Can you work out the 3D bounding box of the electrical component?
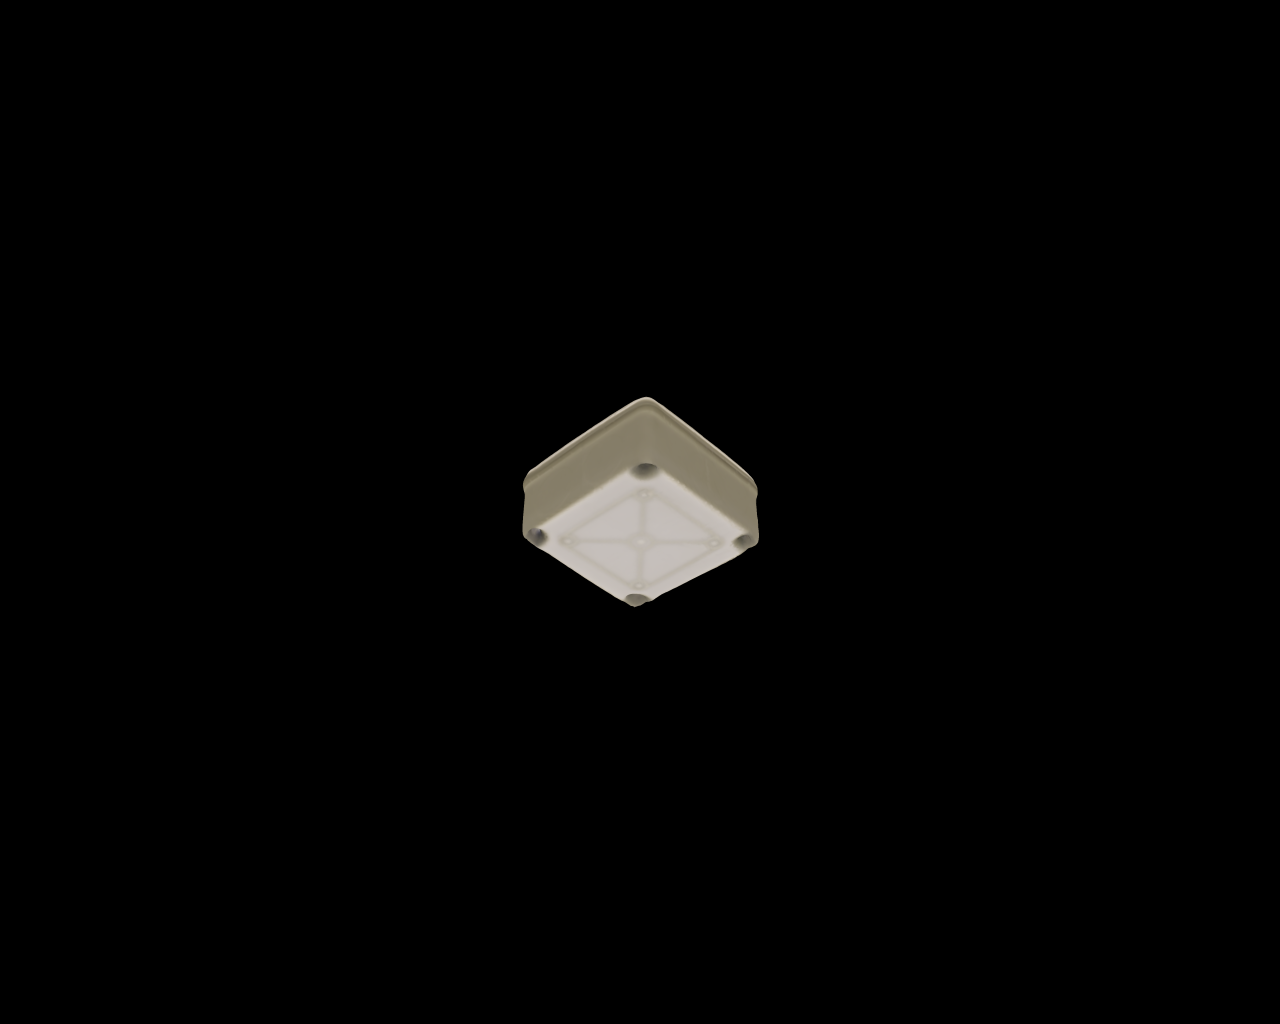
[{"bbox_3d":[0.001,-0.003,0.650,0.108,0.056,0.108,-30,-49,31],"label":"electrical component"}]
